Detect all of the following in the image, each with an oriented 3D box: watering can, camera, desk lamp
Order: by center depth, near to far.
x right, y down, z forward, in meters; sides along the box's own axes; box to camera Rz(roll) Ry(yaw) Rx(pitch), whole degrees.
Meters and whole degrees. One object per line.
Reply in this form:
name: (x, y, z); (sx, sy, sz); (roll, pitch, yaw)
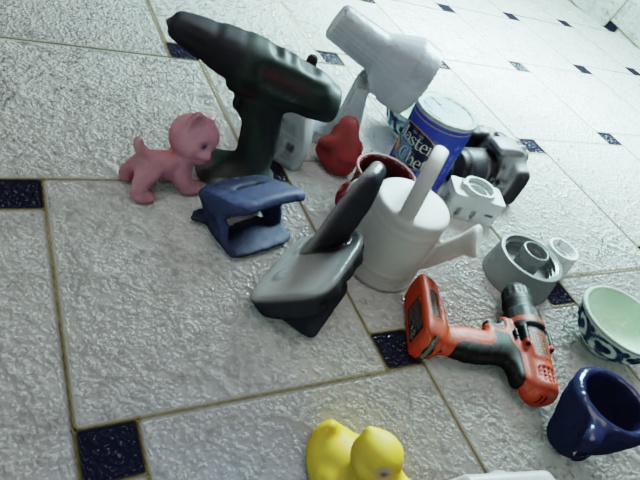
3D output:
watering can: (0.118, -0.031, 0.717); (0.173, 0.194, 0.101); (17, 40, -9)
desk lamp: (0.063, -0.250, 0.915); (0.203, 0.213, 0.118); (17, 40, -9)
camera: (0.280, -0.143, 1.000); (0.137, 0.101, 0.143); (-1, 46, -28)

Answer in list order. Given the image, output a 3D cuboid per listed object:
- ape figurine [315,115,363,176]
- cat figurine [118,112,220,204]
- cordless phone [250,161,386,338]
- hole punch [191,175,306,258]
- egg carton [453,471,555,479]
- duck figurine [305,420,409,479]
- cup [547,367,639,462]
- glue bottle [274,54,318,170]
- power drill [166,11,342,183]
ape figurine: (0.037, -0.152, 0.889); (0.078, 0.092, 0.076); (12, 41, -16)
cat figurine: (-0.179, -0.115, 0.715); (0.128, 0.117, 0.067); (-18, 55, -40)
cordless phone: (0.006, 0.002, 0.629); (0.094, 0.185, 0.148); (29, 39, 4)
hole punch: (-0.089, -0.046, 0.706); (0.109, 0.091, 0.101); (-20, 57, -41)
egg carton: (0.171, 0.266, 0.515); (0.151, 0.069, 0.107); (6, 43, -22)
duck figurine: (0.039, 0.197, 0.509); (0.078, 0.086, 0.104); (-23, 59, -42)
cup: (0.288, 0.206, 0.622); (0.091, 0.095, 0.118); (41, 42, 19)
glue bottle: (-0.035, -0.188, 0.827); (0.078, 0.173, 0.037); (36, 41, 14)
power drill: (-0.097, -0.169, 0.745); (0.230, 0.208, 0.075); (9, 42, -18)
